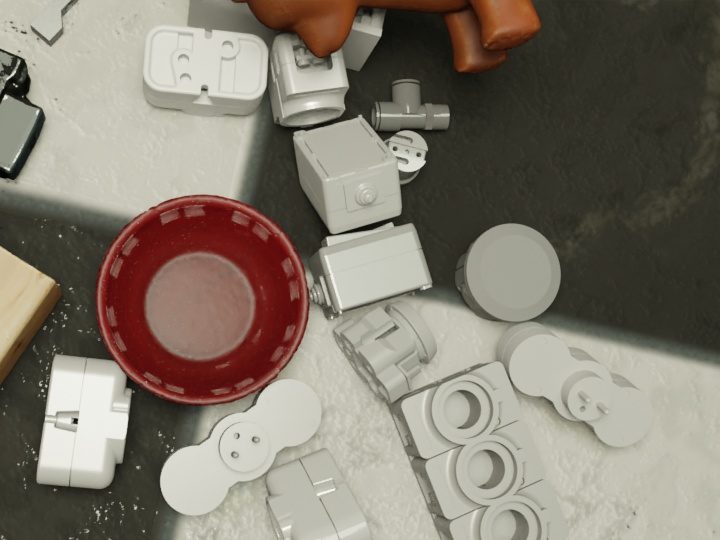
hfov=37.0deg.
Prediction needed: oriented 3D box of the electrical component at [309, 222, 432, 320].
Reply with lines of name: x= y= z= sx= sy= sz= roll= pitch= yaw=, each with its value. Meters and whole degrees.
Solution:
electrical component: x=0.000 y=0.000 z=0.863 sx=0.096 sy=0.062 sz=0.061 roll=-16 pitch=86 yaw=-13

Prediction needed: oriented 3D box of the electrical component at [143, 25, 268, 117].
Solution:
electrical component: x=-0.124 y=-0.157 z=0.860 sx=0.095 sy=0.059 sz=0.053 roll=4 pitch=82 yaw=-11

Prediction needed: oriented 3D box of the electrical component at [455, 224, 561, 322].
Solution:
electrical component: x=0.121 y=0.004 z=0.892 sx=0.080 sy=0.051 sz=0.080 roll=1 pitch=82 yaw=-11

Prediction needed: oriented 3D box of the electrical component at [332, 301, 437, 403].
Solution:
electrical component: x=0.024 y=0.061 z=0.859 sx=0.057 sy=0.058 sz=0.078 roll=-33 pitch=52 yaw=-15

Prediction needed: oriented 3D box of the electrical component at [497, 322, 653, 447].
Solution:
electrical component: x=0.179 y=0.097 z=0.866 sx=0.138 sy=0.073 sz=0.052 roll=32 pitch=96 yaw=-15

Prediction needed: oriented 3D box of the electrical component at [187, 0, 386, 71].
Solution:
electrical component: x=-0.058 y=-0.221 z=0.866 sx=0.150 sy=0.089 sz=0.061 roll=13 pitch=80 yaw=-9

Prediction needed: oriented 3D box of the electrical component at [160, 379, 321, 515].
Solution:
electrical component: x=-0.090 y=0.135 z=0.821 sx=0.138 sy=0.074 sz=0.052 roll=-35 pitch=90 yaw=-13

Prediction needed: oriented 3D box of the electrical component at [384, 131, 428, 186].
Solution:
electrical component: x=0.034 y=-0.093 z=0.890 sx=0.040 sy=0.046 sz=0.040 roll=1 pitch=82 yaw=-11

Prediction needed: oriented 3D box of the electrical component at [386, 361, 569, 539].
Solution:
electrical component: x=0.094 y=0.158 z=0.861 sx=0.089 sy=0.062 sz=0.150 roll=-21 pitch=87 yaw=-13

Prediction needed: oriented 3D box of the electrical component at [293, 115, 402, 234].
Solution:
electrical component: x=-0.008 y=-0.070 z=0.852 sx=0.062 sy=0.096 sz=0.061 roll=-17 pitch=127 yaw=-13

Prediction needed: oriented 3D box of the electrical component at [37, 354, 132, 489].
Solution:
electrical component: x=-0.206 y=0.115 z=0.811 sx=0.059 sy=0.054 sz=0.095 roll=7 pitch=81 yaw=-10

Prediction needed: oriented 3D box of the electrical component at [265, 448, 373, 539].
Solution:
electrical component: x=-0.034 y=0.188 z=0.814 sx=0.059 sy=0.095 sz=0.053 roll=-20 pitch=127 yaw=-13

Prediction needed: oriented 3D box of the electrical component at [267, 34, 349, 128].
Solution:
electrical component: x=-0.043 y=-0.149 z=0.860 sx=0.050 sy=0.089 sz=0.055 roll=-10 pitch=85 yaw=-12
